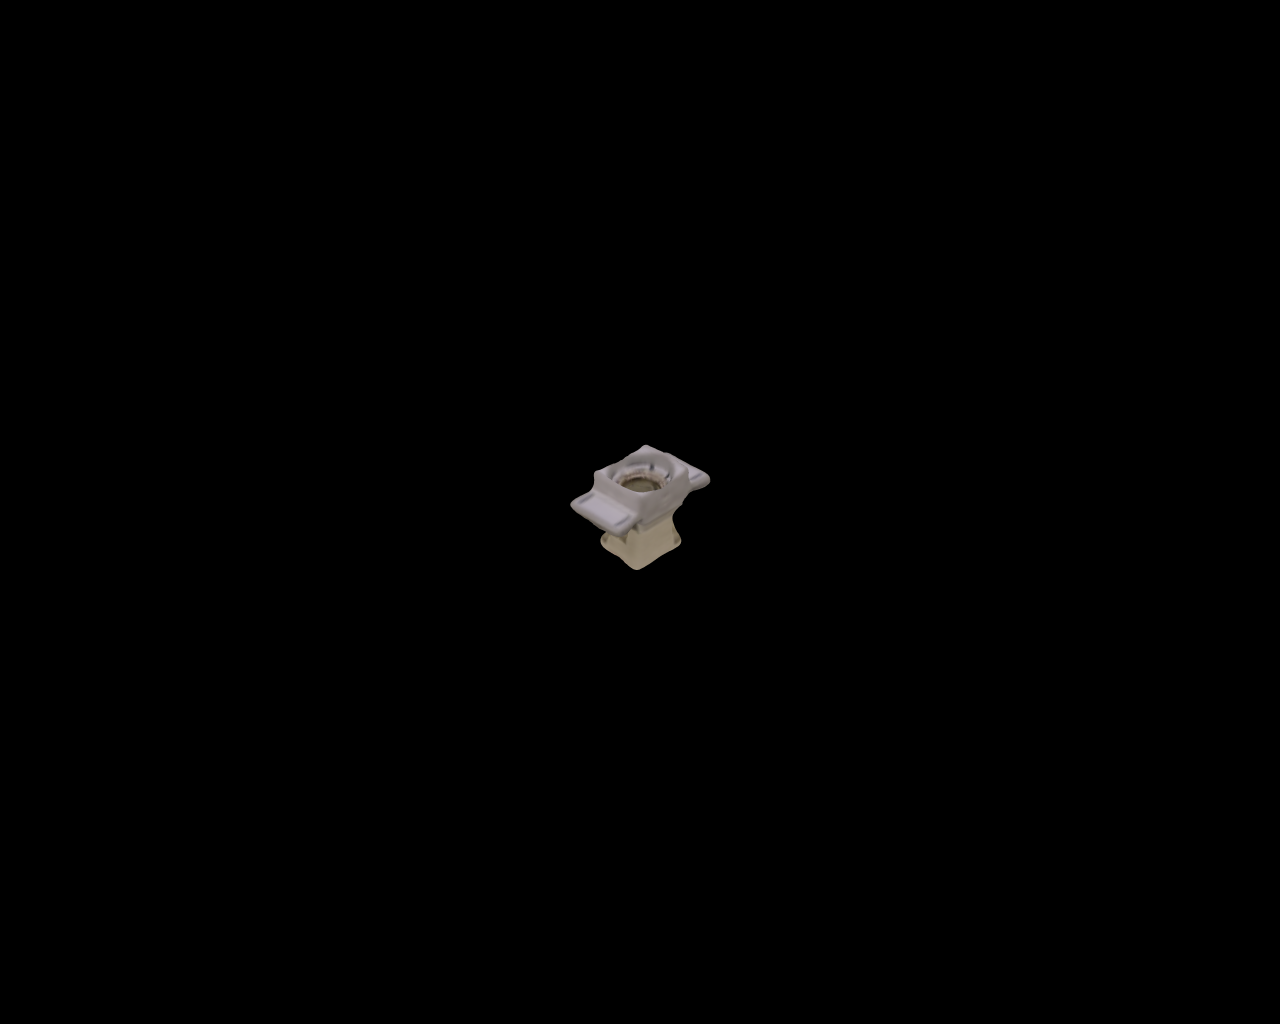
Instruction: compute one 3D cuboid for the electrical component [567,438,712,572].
[{"bbox_3d":[0.001,-0.003,0.650,0.081,0.063,0.042,-30,46,-33],"label":"electrical component"}]
